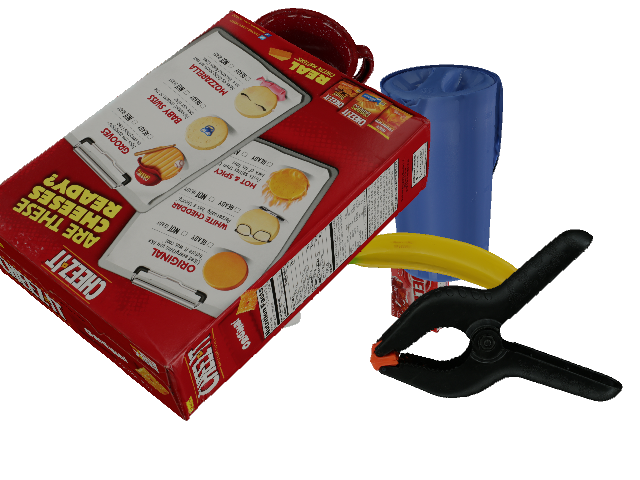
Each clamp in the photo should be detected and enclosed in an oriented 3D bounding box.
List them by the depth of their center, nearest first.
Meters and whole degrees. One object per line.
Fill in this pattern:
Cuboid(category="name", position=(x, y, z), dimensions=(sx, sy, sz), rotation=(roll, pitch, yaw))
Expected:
Cuboid(category="clamp", position=(0.123, 0.074, 0.739), dimensions=(0.171, 0.120, 0.039), rotation=(-21, 1, 12))

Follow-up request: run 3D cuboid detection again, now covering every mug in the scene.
Cuboid(category="mug", position=(-0.011, -0.134, 0.889), dimensions=(0.117, 0.093, 0.082), rotation=(-17, -27, -19))

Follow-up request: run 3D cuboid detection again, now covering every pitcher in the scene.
Cuboid(category="pitcher", position=(0.150, -0.083, 1.266), dimensions=(0.149, 0.243, 0.145), rotation=(-4, 25, 2))

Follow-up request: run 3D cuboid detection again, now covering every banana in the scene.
Cuboid(category="banana", position=(0.115, 0.024, 1.073), dimensions=(0.198, 0.037, 0.069), rotation=(6, 44, 12))

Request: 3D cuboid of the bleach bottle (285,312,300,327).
Cuboid(category="bleach bottle", position=(-0.069, -0.013, 1.313), dimensions=(0.102, 0.251, 0.068), rotation=(-11, 25, -35))

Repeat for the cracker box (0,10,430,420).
Cuboid(category="cracker box", position=(-0.064, -0.024, 0.626), dimensions=(0.164, 0.213, 0.072), rotation=(33, -27, 26))

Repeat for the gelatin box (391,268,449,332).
Cuboid(category="gelatin box", position=(0.127, 0.065, 1.366), dimensions=(0.073, 0.089, 0.030), rotation=(19, 33, 36))
